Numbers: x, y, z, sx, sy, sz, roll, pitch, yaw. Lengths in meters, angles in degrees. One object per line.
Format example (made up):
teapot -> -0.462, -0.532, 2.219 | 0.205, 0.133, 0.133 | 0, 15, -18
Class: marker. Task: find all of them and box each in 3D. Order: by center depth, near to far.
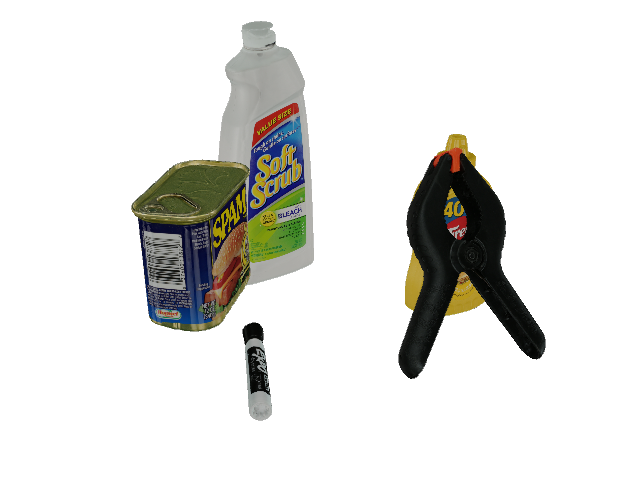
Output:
marker -> -0.055, 0.108, 0.906 | 0.020, 0.020, 0.121 | 0, 30, -7

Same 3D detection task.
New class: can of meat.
can of meat -> -0.083, 0.002, 0.722 | 0.057, 0.084, 0.102 | 5, 25, 13

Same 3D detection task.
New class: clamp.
clamp -> 0.097, 0.020, 0.794 | 0.120, 0.171, 0.039 | -15, -3, -28

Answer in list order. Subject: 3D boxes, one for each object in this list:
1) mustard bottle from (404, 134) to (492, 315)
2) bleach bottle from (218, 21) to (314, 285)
mustard bottle -> 0.139, -0.018, 1.129 | 0.096, 0.192, 0.058 | -11, 24, -27
bleach bottle -> -0.060, -0.086, 1.041 | 0.102, 0.251, 0.068 | -16, 30, -24
